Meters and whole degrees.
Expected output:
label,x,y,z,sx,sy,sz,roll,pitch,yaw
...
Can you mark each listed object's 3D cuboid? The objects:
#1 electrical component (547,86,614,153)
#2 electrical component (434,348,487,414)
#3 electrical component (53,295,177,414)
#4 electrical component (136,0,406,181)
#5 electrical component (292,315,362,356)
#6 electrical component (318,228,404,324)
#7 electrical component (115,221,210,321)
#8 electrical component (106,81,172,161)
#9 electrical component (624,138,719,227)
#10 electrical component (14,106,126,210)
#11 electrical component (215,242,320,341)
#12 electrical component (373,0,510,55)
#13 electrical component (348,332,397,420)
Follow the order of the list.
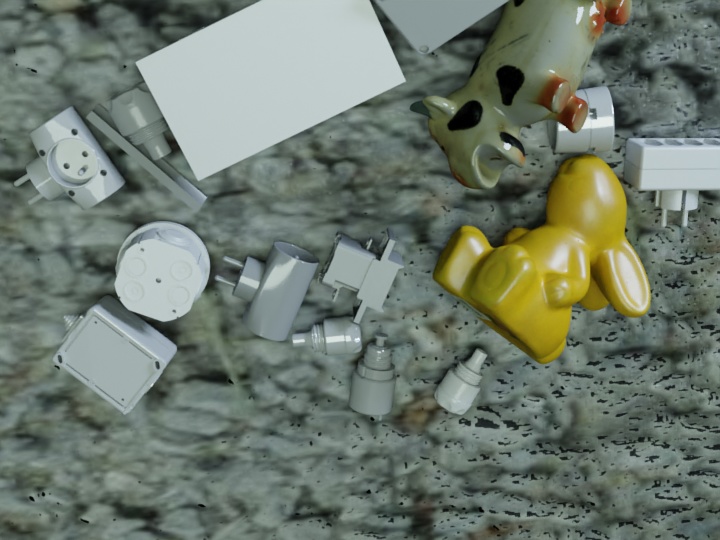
label,x,y,z,sx,sy,sz,roll,pitch,yaw
electrical component,0.186,-0.126,0.913,0.047,0.055,0.055,-5,107,1
electrical component,0.096,0.100,0.985,0.035,0.035,0.061,29,101,-12
electrical component,-0.218,0.068,0.943,0.096,0.061,0.061,38,101,-6
electrical component,-0.072,-0.165,0.879,0.186,0.060,0.105,-25,107,4
electrical component,-0.030,0.060,0.964,0.061,0.035,0.035,-6,107,1
electrical component,0.000,0.000,0.944,0.064,0.042,0.081,22,104,-8
electrical component,-0.171,0.002,0.928,0.080,0.051,0.080,-1,107,-4
electrical component,-0.179,-0.122,0.894,0.043,0.043,0.062,-26,108,4
electrical component,0.277,-0.074,0.938,0.083,0.047,0.075,-1,106,-3
electrical component,-0.251,-0.084,0.900,0.079,0.044,0.077,-31,106,6
electrical component,-0.086,0.012,0.940,0.079,0.044,0.077,22,104,-10
electrical component,0.070,-0.233,0.846,0.113,0.057,0.078,-30,127,22
electrical component,0.013,0.095,0.975,0.040,0.040,0.078,7,106,-6
